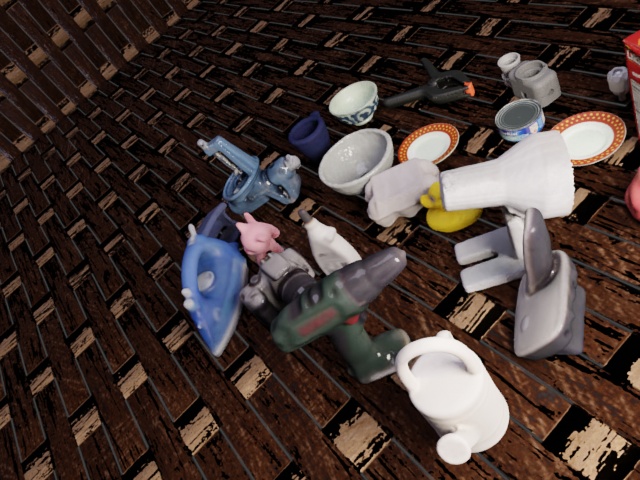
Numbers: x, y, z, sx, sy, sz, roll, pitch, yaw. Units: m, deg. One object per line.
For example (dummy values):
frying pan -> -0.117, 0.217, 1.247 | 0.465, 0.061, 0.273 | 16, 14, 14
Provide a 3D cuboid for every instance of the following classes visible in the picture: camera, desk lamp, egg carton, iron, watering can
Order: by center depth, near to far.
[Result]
watering can -> 0.162, 0.186, 0.707 | 0.101, 0.195, 0.172 | -33, 39, 5
desk lamp -> 0.271, -0.041, 0.832 | 0.203, 0.214, 0.118 | -21, 42, 19
camera -> -0.063, 0.092, 1.039 | 0.143, 0.101, 0.136 | -45, 40, -10
egg carton -> 0.157, -0.091, 1.080 | 0.150, 0.070, 0.107 | -24, 41, 16
iron -> -0.228, 0.090, 1.132 | 0.118, 0.142, 0.258 | -23, 41, 17

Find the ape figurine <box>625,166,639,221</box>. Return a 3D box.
ape figurine -> 0.470, -0.072, 0.811 | 0.078, 0.092, 0.076 | -39, 39, -2

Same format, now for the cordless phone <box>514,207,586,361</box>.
cordless phone -> 0.283, 0.059, 0.748 | 0.094, 0.186, 0.147 | -9, 47, 30

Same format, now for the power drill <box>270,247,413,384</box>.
power drill -> 0.055, 0.120, 0.840 | 0.229, 0.209, 0.075 | -27, 40, 12

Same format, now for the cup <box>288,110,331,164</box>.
cup -> -0.009, -0.232, 1.321 | 0.091, 0.095, 0.118 | -6, 49, 33

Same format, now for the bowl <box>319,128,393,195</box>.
bowl -> 0.085, -0.149, 1.186 | 0.167, 0.075, 0.167 | -20, 42, 20

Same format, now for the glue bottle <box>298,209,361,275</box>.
glue bottle -> 0.009, 0.004, 1.015 | 0.078, 0.174, 0.037 | -7, 48, 32

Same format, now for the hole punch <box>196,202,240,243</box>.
hole punch -> -0.246, -0.022, 1.295 | 0.100, 0.091, 0.109 | 1, 52, 37

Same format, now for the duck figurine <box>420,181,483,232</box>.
duck figurine -> 0.224, -0.067, 0.994 | 0.104, 0.086, 0.077 | -12, 45, 28

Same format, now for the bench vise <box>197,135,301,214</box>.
bench vise -> -0.153, -0.166, 1.264 | 0.207, 0.220, 0.121 | -29, 40, 10

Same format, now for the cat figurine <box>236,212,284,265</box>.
cat figurine -> -0.130, -0.010, 1.175 | 0.067, 0.118, 0.127 | -32, 40, 7
